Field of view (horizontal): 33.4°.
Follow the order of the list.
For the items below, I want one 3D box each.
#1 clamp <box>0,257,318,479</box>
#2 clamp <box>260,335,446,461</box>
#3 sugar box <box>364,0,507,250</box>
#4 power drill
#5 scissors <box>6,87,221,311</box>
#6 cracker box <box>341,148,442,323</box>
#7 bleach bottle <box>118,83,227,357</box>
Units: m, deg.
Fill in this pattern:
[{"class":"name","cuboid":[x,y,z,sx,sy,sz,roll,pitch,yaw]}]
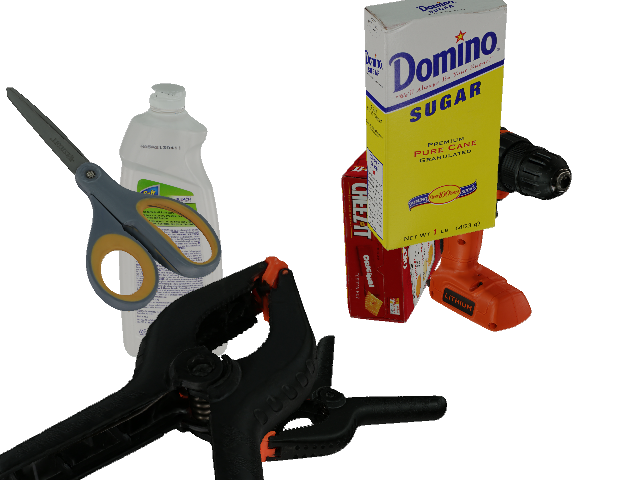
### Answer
[{"class":"clamp","cuboid":[-0.042,0.072,0.444,0.120,0.039,0.171,25,48,19]},{"class":"clamp","cuboid":[0.018,0.170,1.068,0.165,0.036,0.209,22,30,27]},{"class":"sugar box","cuboid":[0.081,-0.085,0.766,0.093,0.176,0.048,-13,35,-15]},{"class":"power drill","cuboid":[0.156,-0.015,0.982,0.057,0.188,0.185,-17,28,-28]},{"class":"scissors","cuboid":[-0.160,-0.025,0.715,0.202,0.096,0.016,31,-29,11]},{"class":"cracker box","cuboid":[0.084,-0.027,1.194,0.072,0.164,0.213,2,21,18]},{"class":"bleach bottle","cuboid":[-0.132,-0.017,0.971,0.102,0.251,0.068,-1,22,-12]}]
